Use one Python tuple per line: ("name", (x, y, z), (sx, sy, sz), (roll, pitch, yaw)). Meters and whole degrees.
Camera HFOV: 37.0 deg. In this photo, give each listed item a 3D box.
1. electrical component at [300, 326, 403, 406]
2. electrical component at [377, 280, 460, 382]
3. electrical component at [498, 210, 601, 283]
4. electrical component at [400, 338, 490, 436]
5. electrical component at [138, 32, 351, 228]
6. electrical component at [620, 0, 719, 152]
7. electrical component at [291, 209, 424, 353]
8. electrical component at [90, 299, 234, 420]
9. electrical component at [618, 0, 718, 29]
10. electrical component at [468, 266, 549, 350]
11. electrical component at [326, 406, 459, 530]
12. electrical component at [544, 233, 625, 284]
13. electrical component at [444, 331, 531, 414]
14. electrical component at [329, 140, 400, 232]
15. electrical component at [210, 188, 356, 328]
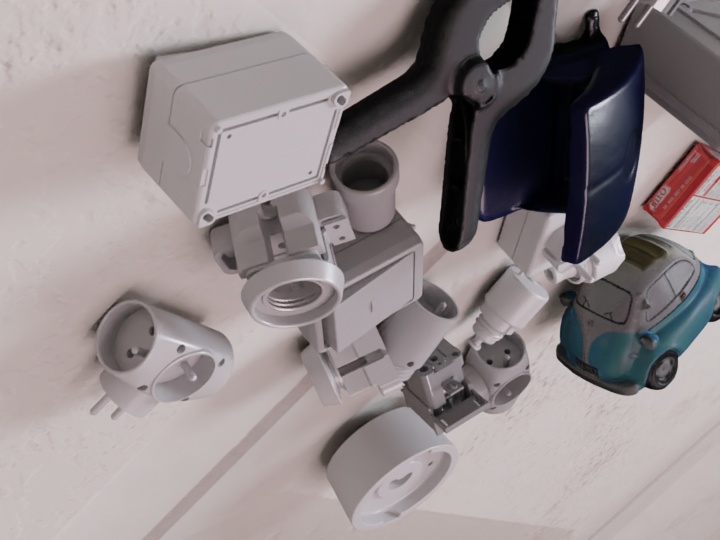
("electrical component", (-0.009, 0.065, 0.752), (0.055, 0.066, 0.048), (-25, -172, -3))
("electrical component", (0.033, 0.051, 0.790), (0.043, 0.043, 0.081), (0, 133, -47))
("electrical component", (0.147, -0.023, 0.780), (0.047, 0.076, 0.065), (-22, 146, -26))
("electrical component", (0.060, 0.086, 0.842), (0.042, 0.081, 0.063), (-28, 126, -18))
("electrical component", (-0.054, -0.073, 0.521), (0.096, 0.061, 0.061), (-23, 147, -37))
("electrical component", (0.244, -0.138, 0.702), (0.109, 0.108, 0.056), (-19, 142, -30))
("electrical component", (0.000, 0.000, 0.669), (0.096, 0.061, 0.061), (-28, 148, -17))
("electrical component", (-0.125, 0.060, 0.631), (0.079, 0.044, 0.077), (-44, 149, 9))
("electrical component", (0.183, -0.178, 0.642), (0.066, 0.047, 0.076), (1, 132, -48))
("electrical component", (0.115, 0.032, 0.856), (0.078, 0.040, 0.040), (-51, 148, 20))
("electrical component", (0.022, 0.162, 0.909), (0.108, 0.060, 0.108), (-27, 148, -19))
("electrical component", (0.178, -0.009, 0.866), (0.062, 0.043, 0.043), (-25, 147, -19))
("electrical component", (0.103, 0.095, 0.923), (0.079, 0.044, 0.077), (-28, 148, -18))
("electrical component", (0.003, -0.048, 0.632), (0.040, 0.040, 0.046), (-31, 154, -13))
("electrical component", (-0.040, -0.005, 0.600), (0.078, 0.057, 0.058), (-18, 149, 5))
